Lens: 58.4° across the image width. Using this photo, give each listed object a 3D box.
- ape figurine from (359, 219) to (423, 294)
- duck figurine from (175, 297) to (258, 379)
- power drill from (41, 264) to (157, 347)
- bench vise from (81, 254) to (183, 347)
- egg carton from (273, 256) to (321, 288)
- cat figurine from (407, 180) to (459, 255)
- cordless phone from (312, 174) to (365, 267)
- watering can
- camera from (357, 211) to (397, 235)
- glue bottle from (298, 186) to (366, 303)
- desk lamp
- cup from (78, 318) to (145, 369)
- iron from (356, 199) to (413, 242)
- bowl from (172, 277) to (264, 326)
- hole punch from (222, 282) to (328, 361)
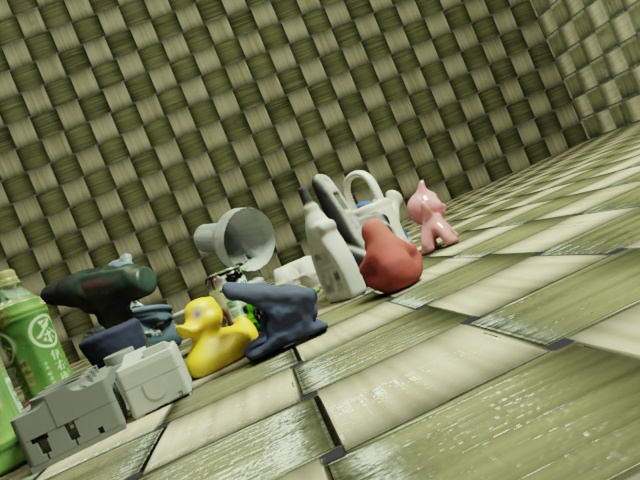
[{"bbox_3d":[0.081,0.016,0.700,0.077,0.092,0.076,-23,1,8],"label":"ape figurine"},{"bbox_3d":[-0.130,0.110,0.702,0.077,0.086,0.105,-23,1,44],"label":"duck figurine"},{"bbox_3d":[-0.364,0.142,0.987,0.229,0.208,0.076,-23,1,20],"label":"power drill"},{"bbox_3d":[-0.367,0.136,1.100,0.121,0.220,0.208,-23,1,11],"label":"bench vise"},{"bbox_3d":[-0.045,0.080,1.213,0.107,0.069,0.150,-23,0,-7],"label":"egg carton"},{"bbox_3d":[0.185,-0.044,0.980,0.067,0.118,0.128,-23,1,13],"label":"cat figurine"},{"bbox_3d":[0.053,-0.024,0.908,0.094,0.185,0.148,-23,1,16],"label":"cordless phone"},{"bbox_3d":[0.110,-0.055,1.206,0.100,0.194,0.173,-23,1,29],"label":"watering can"},{"bbox_3d":[0.069,0.015,1.050,0.137,0.101,0.143,-23,0,-6],"label":"camera"},{"bbox_3d":[0.008,0.003,0.818,0.037,0.173,0.078,-24,1,-30],"label":"glue bottle"},{"bbox_3d":[-0.165,0.053,1.130,0.118,0.213,0.202,-24,1,-41],"label":"desk lamp"},{"bbox_3d":[-0.301,0.177,0.869,0.092,0.095,0.117,-23,0,-9],"label":"cup"},{"bbox_3d":[0.130,-0.035,1.358,0.119,0.141,0.258,-23,0,-21],"label":"iron"},{"bbox_3d":[-0.162,0.128,0.982,0.167,0.075,0.167,-23,0,1],"label":"bowl"},{"bbox_3d":[-0.052,0.074,0.645,0.101,0.091,0.108,-23,0,-11],"label":"hole punch"}]
